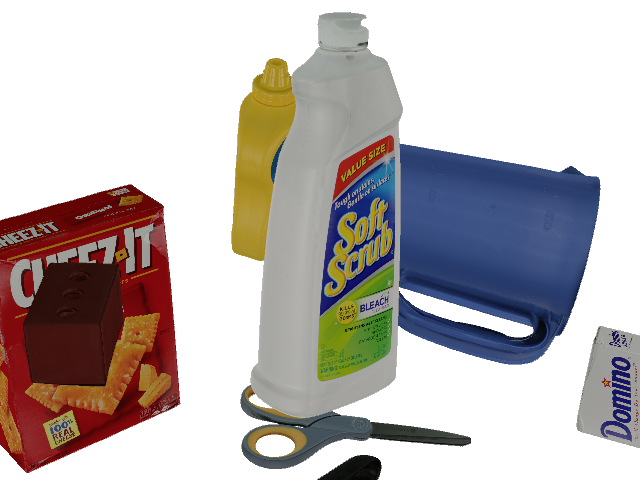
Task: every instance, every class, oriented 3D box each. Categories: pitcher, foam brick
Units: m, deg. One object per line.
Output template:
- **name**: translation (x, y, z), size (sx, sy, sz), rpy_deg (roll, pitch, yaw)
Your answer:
- **pitcher**: translation (0.095, -0.004, 0.869), size (0.243, 0.145, 0.149), rpy_deg (13, 16, 7)
- **foam brick**: translation (-0.170, 0.057, 0.742), size (0.053, 0.051, 0.078), rpy_deg (1, 31, -1)

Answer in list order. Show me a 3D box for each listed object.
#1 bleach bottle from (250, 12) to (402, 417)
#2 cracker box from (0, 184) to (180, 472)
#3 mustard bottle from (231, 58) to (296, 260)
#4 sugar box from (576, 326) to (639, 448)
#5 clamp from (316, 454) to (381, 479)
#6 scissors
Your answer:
- **bleach bottle**: translation (0.006, -0.018, 0.689), size (0.102, 0.251, 0.068), rpy_deg (-15, 25, -37)
- **cracker box**: translation (-0.213, 0.076, 0.948), size (0.163, 0.214, 0.072), rpy_deg (-20, 32, -34)
- **mustard bottle**: translation (-0.046, -0.081, 0.995), size (0.058, 0.192, 0.096), rpy_deg (18, 39, 16)
- **sugar box**: translation (0.317, 0.142, 0.922), size (0.176, 0.093, 0.048), rpy_deg (12, 23, 16)
- **clamp**: translation (-0.046, 0.193, 0.642), size (0.210, 0.036, 0.164), rpy_deg (-4, 28, 2)
- **scissors**: translation (0.021, 0.173, 0.910), size (0.202, 0.016, 0.096), rpy_deg (16, 42, 12)
